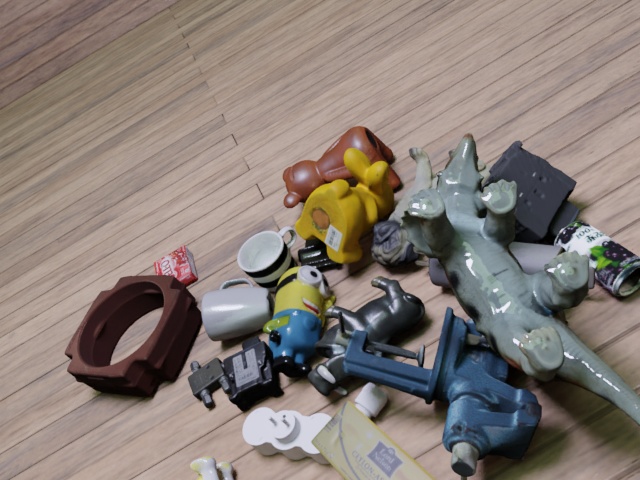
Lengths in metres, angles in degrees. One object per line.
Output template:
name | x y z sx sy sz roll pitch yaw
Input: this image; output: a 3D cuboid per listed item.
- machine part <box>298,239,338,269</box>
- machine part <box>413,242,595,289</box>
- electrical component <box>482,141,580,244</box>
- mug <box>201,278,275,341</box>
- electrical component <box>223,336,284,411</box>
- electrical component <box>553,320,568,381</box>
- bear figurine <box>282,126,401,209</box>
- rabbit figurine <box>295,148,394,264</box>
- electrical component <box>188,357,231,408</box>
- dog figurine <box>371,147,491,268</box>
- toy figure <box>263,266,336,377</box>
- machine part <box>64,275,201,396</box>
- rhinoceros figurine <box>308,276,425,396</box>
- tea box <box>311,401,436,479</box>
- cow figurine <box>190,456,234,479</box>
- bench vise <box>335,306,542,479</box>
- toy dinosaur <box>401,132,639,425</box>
machine part | -0.002 -0.003 0.942 0.084 0.039 0.139 -18 45 21
machine part | 0.240 0.038 0.732 0.243 0.079 0.079 7 54 34
electrical component | 0.295 -0.057 0.761 0.134 0.058 0.115 36 71 2
mug | -0.129 0.109 0.885 0.107 0.080 0.110 -10 39 8
electrical component | -0.103 0.188 0.811 0.075 0.047 0.119 -23 44 8
electrical component | 0.271 0.116 0.649 0.045 0.078 0.102 -43 28 30
bear figurine | 0.031 -0.118 0.996 0.196 0.131 0.120 -36 38 23
rabbit figurine | 0.058 -0.066 0.880 0.173 0.162 0.122 -19 38 -42
electrical component | -0.173 0.216 0.844 0.063 0.021 0.094 -36 41 -5
dog figurine | 0.183 -0.031 0.832 0.173 0.121 0.190 8 69 40
toy figure | -0.037 0.118 0.816 0.089 0.082 0.180 -7 50 23
machine part | -0.320 0.163 0.933 0.201 0.087 0.201 -4 50 27
rhinoceros figurine | 0.061 0.138 0.752 0.190 0.073 0.112 -38 53 -10
tea box | 0.078 0.267 0.592 0.068 0.098 0.170 -45 45 -14
cow figurine | -0.181 0.359 0.682 0.167 0.068 0.098 -33 47 -1
bench vise | 0.126 0.161 0.631 0.241 0.128 0.224 13 48 15
toy dinosaur | 0.204 0.054 0.595 0.131 0.192 0.405 -26 62 5
